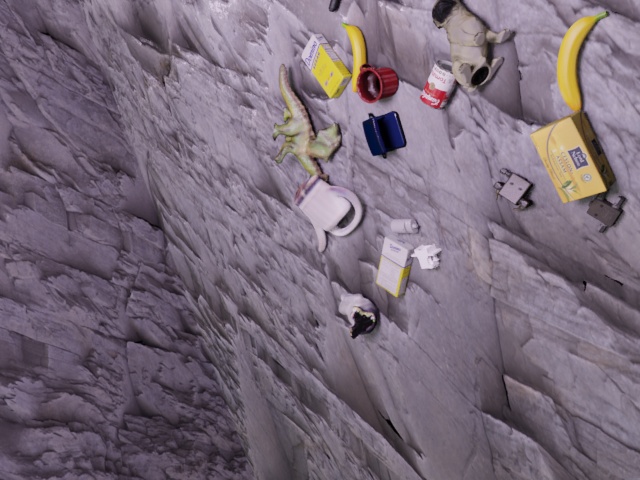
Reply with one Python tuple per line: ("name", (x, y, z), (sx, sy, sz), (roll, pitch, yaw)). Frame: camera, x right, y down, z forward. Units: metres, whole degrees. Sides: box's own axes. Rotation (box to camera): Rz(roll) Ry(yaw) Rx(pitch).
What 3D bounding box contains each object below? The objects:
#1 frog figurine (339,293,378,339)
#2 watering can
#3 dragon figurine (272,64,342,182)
("frog figurine", (0.131, 0.246, 1.768), (0.162, 0.123, 0.135), (-113, 5, -70))
("watering can", (0.005, -0.086, 1.716), (0.224, 0.106, 0.341), (41, 143, -2))
("dragon figurine", (-0.033, -0.356, 1.681), (0.243, 0.124, 0.402), (14, 121, 26))
